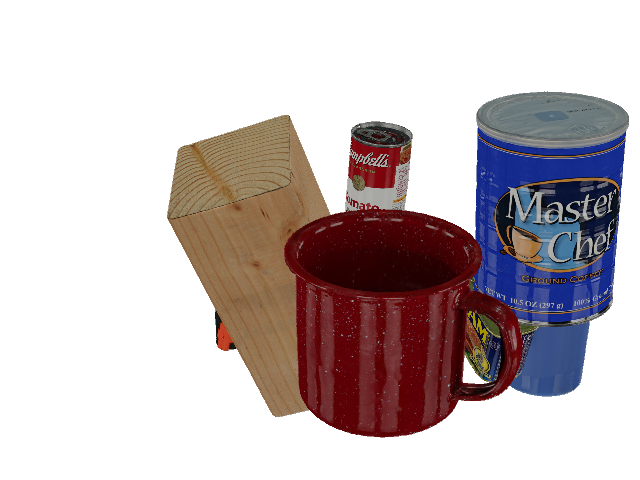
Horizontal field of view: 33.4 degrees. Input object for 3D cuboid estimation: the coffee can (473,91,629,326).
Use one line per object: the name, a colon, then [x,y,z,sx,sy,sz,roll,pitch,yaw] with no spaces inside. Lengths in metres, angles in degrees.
coffee can: [0.161,-0.024,0.761,0.103,0.140,0.103,-2,25,1]

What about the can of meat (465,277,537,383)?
can of meat: [0.171,0.081,1.071,0.057,0.102,0.084,-15,-40,-16]

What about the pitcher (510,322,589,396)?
pitcher: [0.291,0.082,1.416,0.149,0.243,0.145,4,21,12]

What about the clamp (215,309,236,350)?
clamp: [-0.056,0.061,1.053,0.120,0.039,0.171,17,22,34]

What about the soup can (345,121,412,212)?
soup can: [0.064,-0.073,1.188,0.068,0.102,0.068,3,28,-2]

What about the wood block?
wood block: [-0.030,0.025,0.796,0.090,0.206,0.091,-15,37,11]

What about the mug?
mug: [0.040,0.042,0.511,0.117,0.081,0.093,12,28,25]
